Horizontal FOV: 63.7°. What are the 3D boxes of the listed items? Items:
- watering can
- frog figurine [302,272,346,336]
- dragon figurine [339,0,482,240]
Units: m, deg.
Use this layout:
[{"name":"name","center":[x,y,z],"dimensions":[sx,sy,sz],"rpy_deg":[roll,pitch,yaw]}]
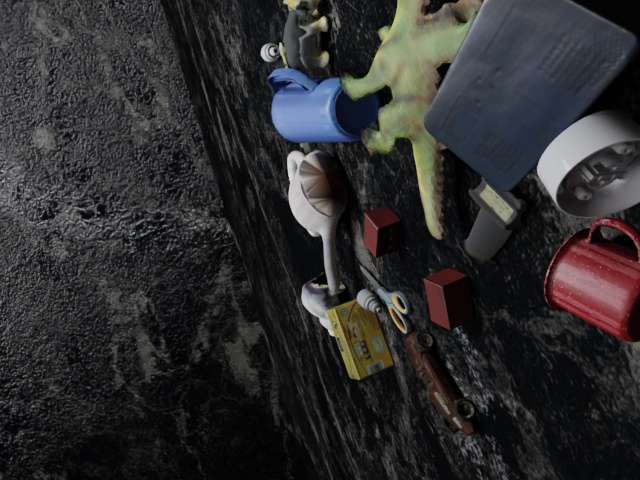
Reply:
[{"name":"watering can","center":[0.004,-0.060,1.183],"dimensions":[0.221,0.104,0.351],"rpy_deg":[130,121,-68]},{"name":"frog figurine","center":[0.013,0.181,1.364],"dimensions":[0.138,0.123,0.157],"rpy_deg":[16,112,45]},{"name":"dragon figurine","center":[0.152,-0.197,0.659],"dimensions":[0.241,0.123,0.408],"rpy_deg":[-11,105,63]}]
